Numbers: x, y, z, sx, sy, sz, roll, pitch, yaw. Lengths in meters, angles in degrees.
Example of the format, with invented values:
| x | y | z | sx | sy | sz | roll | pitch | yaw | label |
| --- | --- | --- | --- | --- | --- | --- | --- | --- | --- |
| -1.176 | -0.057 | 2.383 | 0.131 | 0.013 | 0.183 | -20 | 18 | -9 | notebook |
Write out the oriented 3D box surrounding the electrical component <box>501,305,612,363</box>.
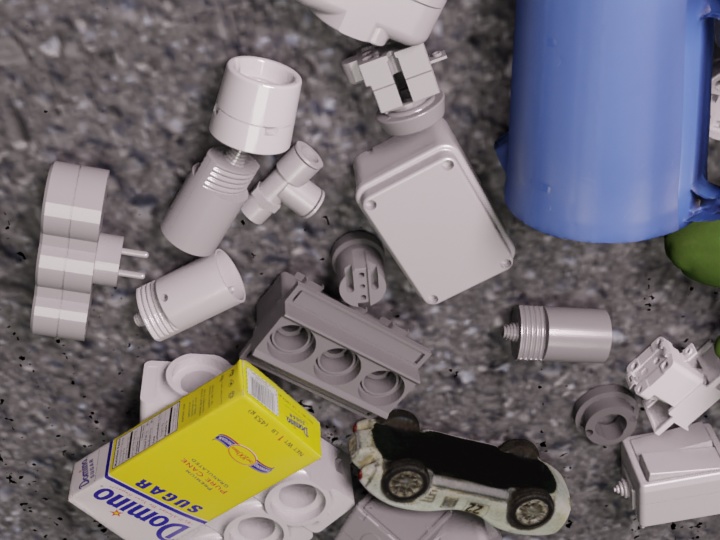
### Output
| x | y | z | sx | sy | sz | roll | pitch | yaw | label |
| --- | --- | --- | --- | --- | --- | --- | --- | --- | --- |
| 0.151 | 0.050 | 0.844 | 0.081 | 0.043 | 0.043 | 3 | 124 | -8 | electrical component |

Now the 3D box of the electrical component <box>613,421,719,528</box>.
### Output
| x | y | z | sx | sy | sz | roll | pitch | yaw | label |
| --- | --- | --- | --- | --- | --- | --- | --- | --- | --- |
| 0.268 | 0.176 | 0.933 | 0.096 | 0.061 | 0.061 | -10 | 125 | 1 | electrical component |

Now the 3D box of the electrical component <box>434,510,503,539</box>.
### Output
| x | y | z | sx | sy | sz | roll | pitch | yaw | label |
| --- | --- | --- | --- | --- | --- | --- | --- | --- | --- |
| 0.081 | 0.252 | 0.971 | 0.089 | 0.055 | 0.050 | -31 | 122 | 15 | electrical component |

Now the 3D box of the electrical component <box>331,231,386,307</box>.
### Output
| x | y | z | sx | sy | sz | roll | pitch | yaw | label |
| --- | --- | --- | --- | --- | --- | --- | --- | --- | --- |
| 0.000 | 0.000 | 0.791 | 0.040 | 0.046 | 0.040 | -3 | 125 | -4 | electrical component |

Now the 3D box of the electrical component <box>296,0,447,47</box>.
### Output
| x | y | z | sx | sy | sz | roll | pitch | yaw | label |
| --- | --- | --- | --- | --- | --- | --- | --- | --- | --- |
| 0.005 | -0.179 | 0.662 | 0.095 | 0.053 | 0.059 | 18 | 121 | -17 | electrical component |

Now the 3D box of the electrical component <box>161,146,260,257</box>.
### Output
| x | y | z | sx | sy | sz | roll | pitch | yaw | label |
| --- | --- | --- | --- | --- | --- | --- | --- | --- | --- |
| -0.101 | -0.053 | 0.745 | 0.043 | 0.043 | 0.081 | 24 | 119 | -21 | electrical component |

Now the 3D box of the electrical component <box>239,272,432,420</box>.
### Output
| x | y | z | sx | sy | sz | roll | pitch | yaw | label |
| --- | --- | --- | --- | --- | --- | --- | --- | --- | --- |
| -0.019 | 0.055 | 0.818 | 0.121 | 0.063 | 0.078 | 28 | 117 | -23 | electrical component |

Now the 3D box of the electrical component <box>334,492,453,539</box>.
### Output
| x | y | z | sx | sy | sz | roll | pitch | yaw | label |
| --- | --- | --- | --- | --- | --- | --- | --- | --- | --- |
| 0.030 | 0.220 | 0.923 | 0.062 | 0.096 | 0.061 | 38 | 120 | 16 | electrical component |

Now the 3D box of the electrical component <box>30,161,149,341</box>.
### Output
| x | y | z | sx | sy | sz | roll | pitch | yaw | label |
| --- | --- | --- | --- | --- | --- | --- | --- | --- | --- |
| -0.188 | -0.008 | 0.762 | 0.074 | 0.052 | 0.138 | 9 | 123 | -12 | electrical component |

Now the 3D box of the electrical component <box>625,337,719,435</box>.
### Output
| x | y | z | sx | sy | sz | roll | pitch | yaw | label |
| --- | --- | --- | --- | --- | --- | --- | --- | --- | --- |
| 0.259 | 0.091 | 0.886 | 0.064 | 0.042 | 0.081 | 31 | 116 | -20 | electrical component |

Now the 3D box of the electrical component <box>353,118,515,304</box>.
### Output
| x | y | z | sx | sy | sz | roll | pitch | yaw | label |
| --- | --- | --- | --- | --- | --- | --- | --- | --- | --- |
| 0.053 | -0.040 | 0.762 | 0.078 | 0.057 | 0.113 | -27 | 123 | 13 | electrical component |

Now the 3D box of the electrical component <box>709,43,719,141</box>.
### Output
| x | y | z | sx | sy | sz | roll | pitch | yaw | label |
| --- | --- | --- | --- | --- | --- | --- | --- | --- | --- |
| 0.247 | -0.123 | 0.731 | 0.055 | 0.047 | 0.055 | -3 | 125 | -4 | electrical component |

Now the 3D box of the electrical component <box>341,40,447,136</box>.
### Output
| x | y | z | sx | sy | sz | roll | pitch | yaw | label |
| --- | --- | --- | --- | --- | --- | --- | --- | --- | --- |
| 0.028 | -0.122 | 0.710 | 0.066 | 0.048 | 0.055 | -19 | 117 | 7 | electrical component |

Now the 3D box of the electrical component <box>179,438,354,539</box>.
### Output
| x | y | z | sx | sy | sz | roll | pitch | yaw | label |
| --- | --- | --- | --- | --- | --- | --- | --- | --- | --- |
| -0.088 | 0.202 | 0.914 | 0.150 | 0.061 | 0.089 | -41 | 119 | 21 | electrical component |

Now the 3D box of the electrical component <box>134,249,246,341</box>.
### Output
| x | y | z | sx | sy | sz | roll | pitch | yaw | label |
| --- | --- | --- | --- | --- | --- | --- | --- | --- | --- |
| -0.130 | 0.021 | 0.794 | 0.081 | 0.043 | 0.043 | -25 | 124 | 11 | electrical component |

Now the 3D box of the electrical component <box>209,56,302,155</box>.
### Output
| x | y | z | sx | sy | sz | roll | pitch | yaw | label |
| --- | --- | --- | --- | --- | --- | --- | --- | --- | --- |
| -0.067 | -0.109 | 0.704 | 0.055 | 0.055 | 0.047 | 10 | 119 | -13 | electrical component |

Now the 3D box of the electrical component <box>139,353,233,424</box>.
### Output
| x | y | z | sx | sy | sz | roll | pitch | yaw | label |
| --- | --- | --- | --- | --- | --- | --- | --- | --- | --- |
| -0.127 | 0.104 | 0.848 | 0.089 | 0.050 | 0.055 | 4 | 125 | -8 | electrical component |

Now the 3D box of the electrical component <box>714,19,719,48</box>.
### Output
| x | y | z | sx | sy | sz | roll | pitch | yaw | label |
| --- | --- | --- | --- | --- | --- | --- | --- | --- | --- |
| 0.252 | -0.169 | 0.673 | 0.056 | 0.089 | 0.050 | -8 | 125 | 0 | electrical component |
